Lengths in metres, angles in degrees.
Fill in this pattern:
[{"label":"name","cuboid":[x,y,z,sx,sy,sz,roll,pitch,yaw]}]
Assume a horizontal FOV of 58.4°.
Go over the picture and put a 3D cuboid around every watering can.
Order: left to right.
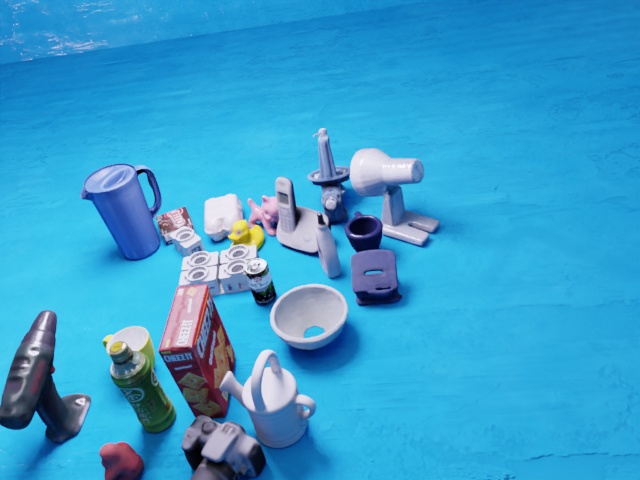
[{"label":"watering can","cuboid":[-0.095,0.278,1.022,0.172,0.194,0.101,-9,39,4]}]

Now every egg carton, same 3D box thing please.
[{"label":"egg carton","cuboid":[-0.265,-0.065,1.579,0.107,0.069,0.150,-14,39,-2]}]

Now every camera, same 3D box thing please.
[{"label":"camera","cuboid":[-0.188,0.386,0.988,0.142,0.101,0.137,11,44,26]}]

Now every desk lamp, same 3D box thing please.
[{"label":"desk lamp","cuboid":[0.186,-0.118,1.417,0.202,0.214,0.118,19,48,32]}]

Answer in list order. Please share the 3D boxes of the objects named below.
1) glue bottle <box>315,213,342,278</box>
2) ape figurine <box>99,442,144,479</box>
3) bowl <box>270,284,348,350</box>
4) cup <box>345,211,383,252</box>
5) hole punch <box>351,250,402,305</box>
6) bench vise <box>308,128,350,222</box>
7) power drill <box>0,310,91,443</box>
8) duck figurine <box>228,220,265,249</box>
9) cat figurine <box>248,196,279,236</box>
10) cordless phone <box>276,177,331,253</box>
[{"label":"glue bottle","cuboid":[0.012,0.005,1.343,0.037,0.173,0.078,-21,40,-11]},{"label":"ape figurine","cuboid":[-0.364,0.395,1.027,0.076,0.092,0.078,6,42,21]},{"label":"bowl","cuboid":[-0.019,0.176,1.221,0.167,0.075,0.167,-7,39,6]},{"label":"cup","cuboid":[0.107,-0.007,1.397,0.091,0.095,0.117,-15,39,-4]},{"label":"hole punch","cuboid":[0.125,0.083,1.285,0.108,0.091,0.101,-6,39,7]},{"label":"bench vise","cuboid":[0.035,-0.171,1.514,0.121,0.220,0.207,-19,39,-9]},{"label":"power drill","cuboid":[-0.530,0.282,1.113,0.075,0.209,0.229,-7,39,6]},{"label":"duck figurine","cuboid":[-0.196,-0.014,1.487,0.077,0.086,0.105,27,53,38]},{"label":"cat figurine","cuboid":[-0.140,-0.079,1.526,0.127,0.118,0.067,16,47,30]},{"label":"cordless phone","cuboid":[-0.049,-0.065,1.434,0.147,0.185,0.094,15,46,29]}]
